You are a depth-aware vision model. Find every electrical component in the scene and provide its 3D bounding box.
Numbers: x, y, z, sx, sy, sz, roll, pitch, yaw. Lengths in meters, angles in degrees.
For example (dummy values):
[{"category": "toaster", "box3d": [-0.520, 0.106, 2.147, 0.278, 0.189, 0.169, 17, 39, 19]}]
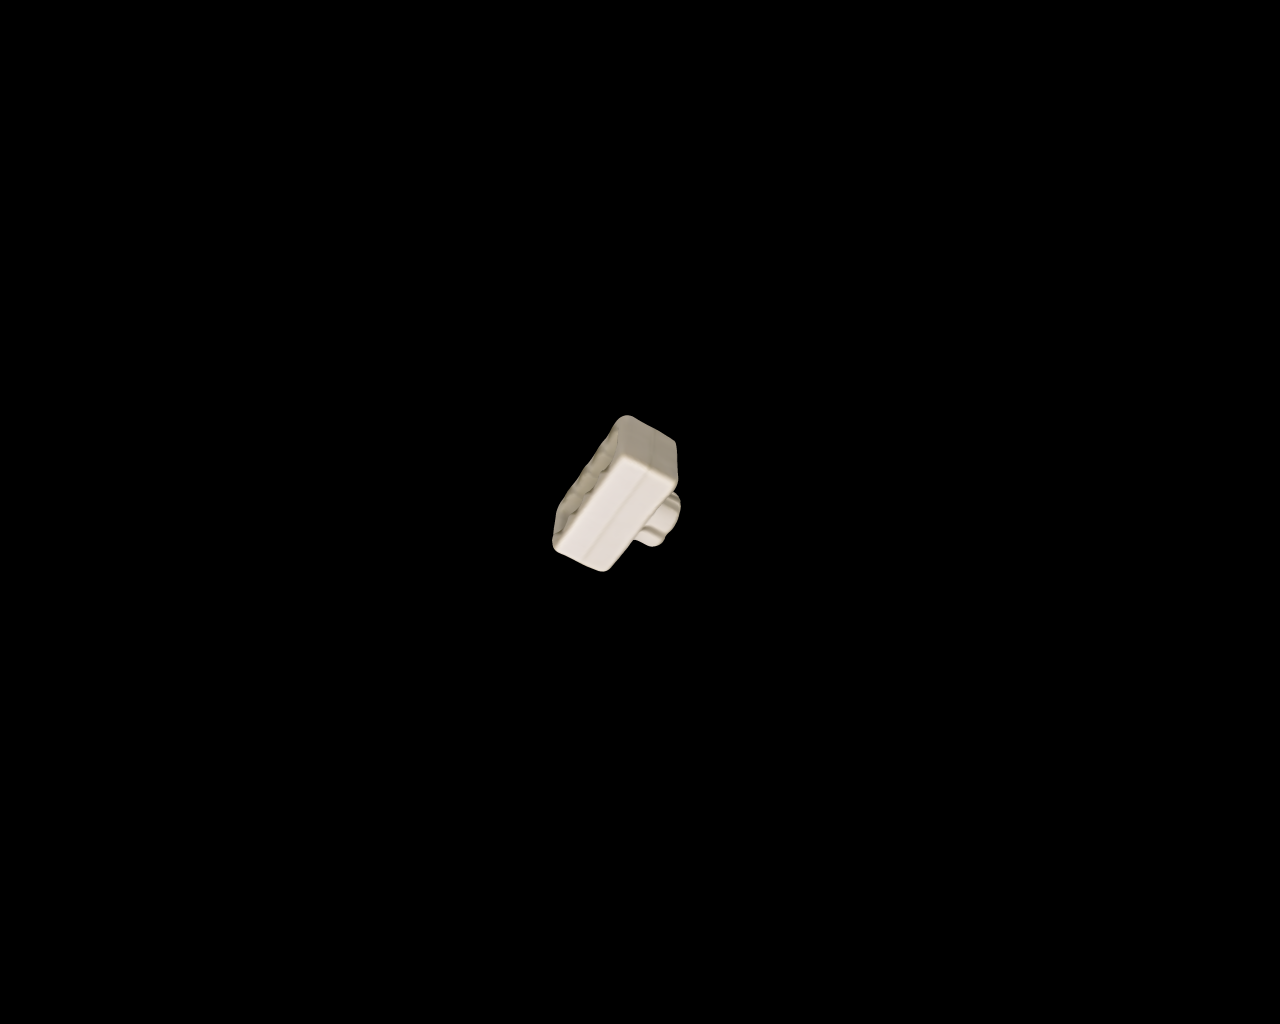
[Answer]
[{"category": "electrical component", "box3d": [0.001, -0.003, 0.650, 0.076, 0.083, 0.047, 27, 32, -18]}]
